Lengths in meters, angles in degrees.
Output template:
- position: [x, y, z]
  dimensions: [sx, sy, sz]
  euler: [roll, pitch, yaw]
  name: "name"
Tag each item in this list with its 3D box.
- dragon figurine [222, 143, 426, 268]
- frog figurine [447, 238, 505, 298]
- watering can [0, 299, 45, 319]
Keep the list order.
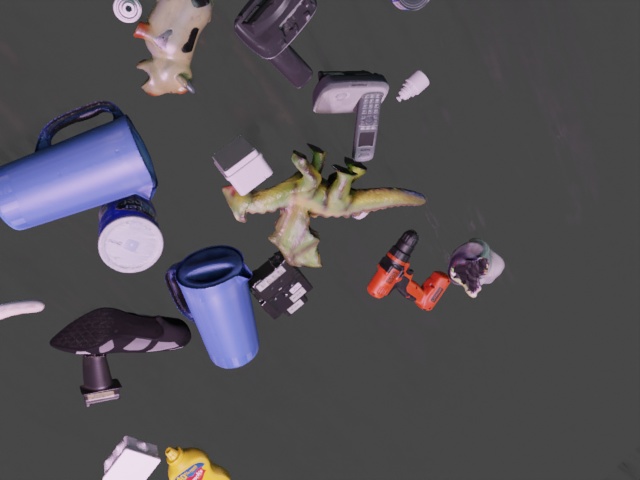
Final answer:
- position: [0.003, -0.053, 1.059]
  dimensions: [0.409, 0.124, 0.240]
  euler: [20, 107, -17]
  name: "dragon figurine"
- position: [0.399, 0.058, 1.309]
  dimensions: [0.161, 0.123, 0.135]
  euler: [-29, 118, -52]
  name: "frog figurine"
- position: [-0.674, 0.150, 0.857]
  dimensions: [0.346, 0.105, 0.222]
  euler: [18, 104, -28]
  name: "watering can"
